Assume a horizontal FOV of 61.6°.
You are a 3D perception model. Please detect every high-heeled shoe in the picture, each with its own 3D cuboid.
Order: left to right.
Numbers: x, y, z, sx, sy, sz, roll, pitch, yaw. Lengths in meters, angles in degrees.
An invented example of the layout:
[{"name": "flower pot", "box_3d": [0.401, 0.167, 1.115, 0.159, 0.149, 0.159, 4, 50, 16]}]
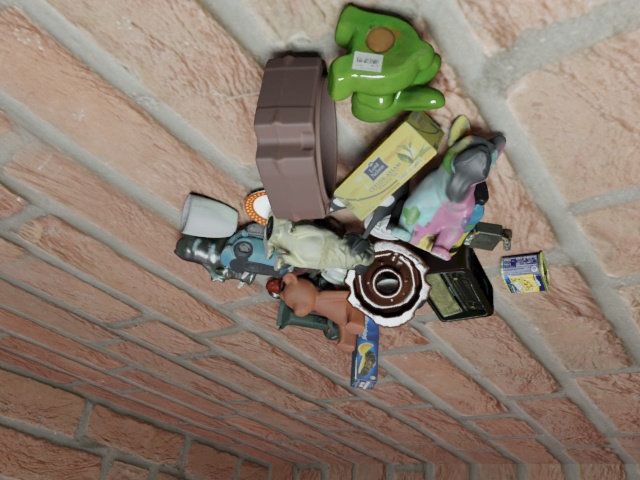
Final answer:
[{"name": "high-heeled shoe", "box_3d": [0.033, -0.105, 0.974, 0.249, 0.145, 0.086, 29, -168, 9]}]

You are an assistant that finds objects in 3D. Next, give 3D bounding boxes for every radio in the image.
[{"name": "radio", "box_3d": [0.299, 0.098, 1.195, 0.131, 0.073, 0.229, -11, 143, 27]}]

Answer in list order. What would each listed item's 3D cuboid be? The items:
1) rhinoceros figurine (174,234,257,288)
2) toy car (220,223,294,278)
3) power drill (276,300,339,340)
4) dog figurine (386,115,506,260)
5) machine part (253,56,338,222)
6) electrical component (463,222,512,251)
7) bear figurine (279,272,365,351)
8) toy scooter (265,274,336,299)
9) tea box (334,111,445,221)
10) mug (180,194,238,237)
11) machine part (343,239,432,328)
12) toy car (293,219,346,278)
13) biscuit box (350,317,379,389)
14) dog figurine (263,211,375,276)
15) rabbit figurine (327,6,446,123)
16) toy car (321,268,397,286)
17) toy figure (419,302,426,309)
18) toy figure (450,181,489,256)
[{"name": "rhinoceros figurine", "box_3d": [-0.229, 0.039, 1.202, 0.190, 0.112, 0.073, 25, 143, -9]}, {"name": "toy car", "box_3d": [-0.127, 0.016, 1.145, 0.162, 0.103, 0.109, 9, 155, -9]}, {"name": "power drill", "box_3d": [-0.008, 0.208, 1.421, 0.207, 0.086, 0.232, 5, 161, 0]}, {"name": "dog figurine", "box_3d": [0.204, -0.084, 0.865, 0.108, 0.219, 0.191, 28, -175, -2]}, {"name": "machine part", "box_3d": [-0.026, -0.145, 0.783, 0.087, 0.201, 0.201, -1, 146, 11]}, {"name": "electrical component", "box_3d": [0.325, -0.003, 1.059, 0.102, 0.045, 0.078, 12, 146, -4]}, {"name": "bear figurine", "box_3d": [0.000, 0.153, 1.201, 0.196, 0.132, 0.120, 14, 137, -7]}, {"name": "toy scooter", "box_3d": [-0.049, 0.108, 1.300, 0.184, 0.075, 0.135, 7, 146, 12]}, {"name": "tea box", "box_3d": [0.107, -0.119, 0.839, 0.068, 0.098, 0.169, 42, 123, -6]}, {"name": "mug", "box_3d": [-0.231, -0.037, 1.115, 0.107, 0.081, 0.109, 13, 144, -21]}, {"name": "machine part", "box_3d": [0.137, 0.085, 1.094, 0.179, 0.179, 0.056, 6, -175, 4]}, {"name": "toy car", "box_3d": [-0.011, 0.019, 1.151, 0.089, 0.053, 0.202, 41, 143, -5]}, {"name": "biscuit box", "box_3d": [0.118, 0.280, 1.401, 0.059, 0.203, 0.062, 9, 146, -4]}, {"name": "dog figurine", "box_3d": [-0.003, 0.001, 1.051, 0.190, 0.172, 0.121, 9, 121, -25]}, {"name": "rabbit figurine", "box_3d": [0.091, -0.226, 0.743, 0.159, 0.121, 0.170, -1, 165, 2]}, {"name": "toy car", "box_3d": [0.099, 0.085, 1.241, 0.202, 0.056, 0.073, 13, 147, -7]}, {"name": "toy figure", "box_3d": [0.208, 0.157, 1.327, 0.064, 0.058, 0.154, 37, 145, -2]}, {"name": "toy figure", "box_3d": [0.245, -0.036, 0.988, 0.082, 0.089, 0.180, 21, 149, -4]}]
